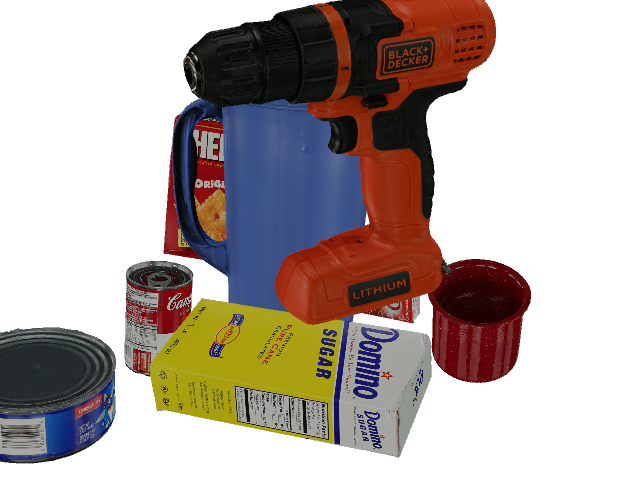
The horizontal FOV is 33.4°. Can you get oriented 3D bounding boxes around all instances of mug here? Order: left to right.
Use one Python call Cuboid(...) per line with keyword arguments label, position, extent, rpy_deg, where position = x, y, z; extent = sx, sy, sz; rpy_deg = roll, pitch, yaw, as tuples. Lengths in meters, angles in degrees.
Cuboid(label="mug", position=(0.144, 0.070, 1.000), extent=(0.093, 0.081, 0.117), rpy_deg=(-6, 39, -4))

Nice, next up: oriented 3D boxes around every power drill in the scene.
Cuboid(label="power drill", position=(0.012, -0.046, 0.615), extent=(0.184, 0.188, 0.057), rpy_deg=(-13, 34, -22))

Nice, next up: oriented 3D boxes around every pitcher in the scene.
Cuboid(label="pitcher", position=(-0.033, -0.014, 0.917), extent=(0.149, 0.243, 0.144), rpy_deg=(20, 25, 40))

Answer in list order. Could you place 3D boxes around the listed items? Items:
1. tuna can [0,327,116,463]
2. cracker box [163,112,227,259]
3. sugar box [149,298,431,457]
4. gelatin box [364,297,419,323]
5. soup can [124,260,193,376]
Cuboid(label="tuna can", position=(-0.151, 0.080, 0.561), extent=(0.086, 0.034, 0.086), rpy_deg=(2, 23, -1))
Cuboid(label="cracker box", position=(-0.141, -0.074, 1.586), extent=(0.164, 0.214, 0.072), rpy_deg=(10, 19, 7))
Cuboid(label="sugar box", position=(-0.018, 0.090, 0.736), extent=(0.176, 0.048, 0.093), rpy_deg=(5, 30, 18))
Cuboid(label="gelatin box", position=(0.085, 0.055, 1.339), extent=(0.073, 0.089, 0.030), rpy_deg=(10, 31, 25))
Cuboid(label="soup can", position=(-0.167, 0.081, 1.097), extent=(0.068, 0.102, 0.068), rpy_deg=(5, 21, -2))
